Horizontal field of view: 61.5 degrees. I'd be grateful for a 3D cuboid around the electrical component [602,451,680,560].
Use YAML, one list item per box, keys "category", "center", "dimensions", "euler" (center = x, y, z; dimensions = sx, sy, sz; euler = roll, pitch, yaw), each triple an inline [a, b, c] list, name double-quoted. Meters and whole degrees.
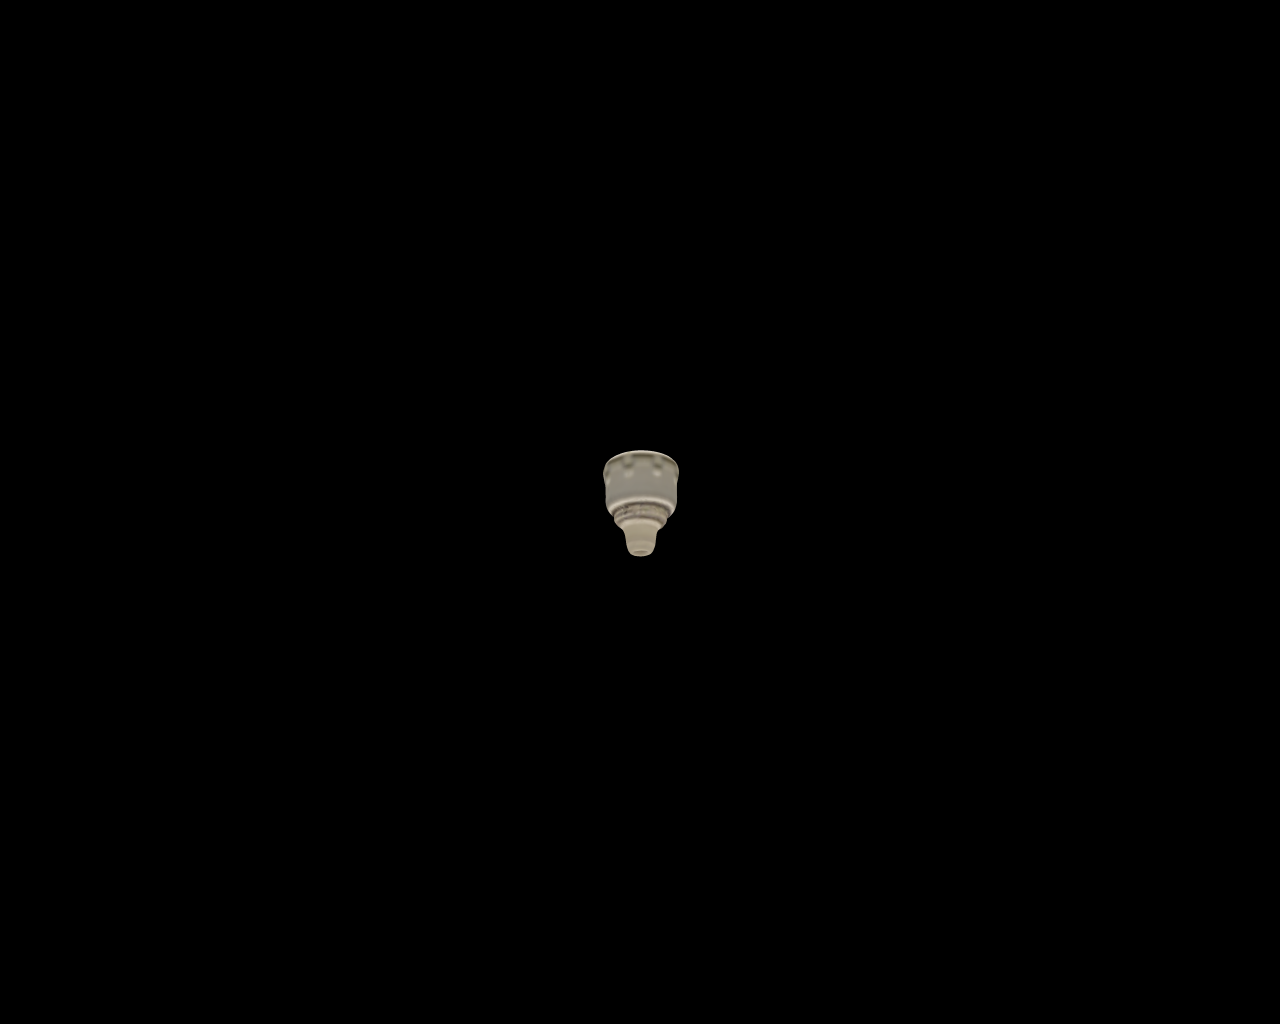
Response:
- category: "electrical component"
  center: [0.001, -0.003, 0.650]
  dimensions: [0.048, 0.062, 0.048]
  euler: [0, -24, 0]
